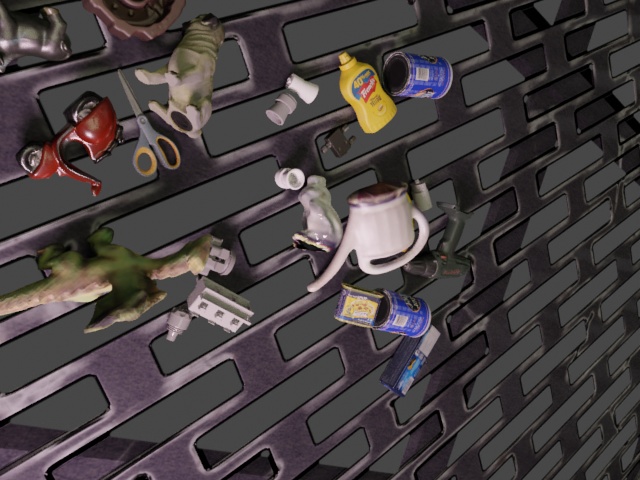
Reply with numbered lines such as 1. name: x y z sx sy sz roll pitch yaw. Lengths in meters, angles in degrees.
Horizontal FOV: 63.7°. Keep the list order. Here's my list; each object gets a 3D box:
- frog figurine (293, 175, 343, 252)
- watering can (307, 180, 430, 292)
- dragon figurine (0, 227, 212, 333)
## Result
1. frog figurine: 0.003 -0.057 1.138 0.135 0.123 0.161 49 56 -64
2. watering can: 0.113 -0.015 1.224 0.350 0.105 0.221 -19 108 -21
3. dragon figurine: -0.366 0.078 0.835 0.415 0.244 0.120 -26 116 -30
